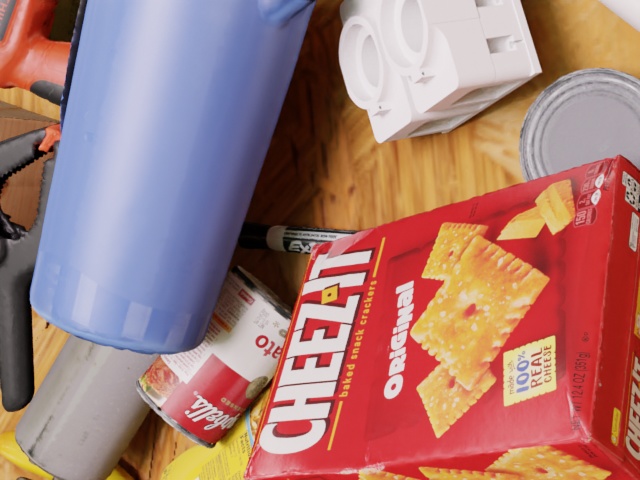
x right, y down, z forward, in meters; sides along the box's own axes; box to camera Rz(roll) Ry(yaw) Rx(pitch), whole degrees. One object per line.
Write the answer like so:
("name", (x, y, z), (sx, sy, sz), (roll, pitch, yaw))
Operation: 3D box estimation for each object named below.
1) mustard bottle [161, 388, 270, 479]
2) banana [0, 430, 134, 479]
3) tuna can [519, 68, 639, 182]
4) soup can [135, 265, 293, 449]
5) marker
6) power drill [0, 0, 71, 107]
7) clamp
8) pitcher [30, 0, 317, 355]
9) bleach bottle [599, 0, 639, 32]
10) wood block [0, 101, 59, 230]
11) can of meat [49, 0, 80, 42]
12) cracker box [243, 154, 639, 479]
("mustard bottle", (-0.024, 0.147, 0.699), (0.192, 0.058, 0.096), (-41, 49, 25))
("banana", (-0.167, 0.197, 0.791), (0.069, 0.037, 0.198), (-35, 59, -19))
("tuna can", (0.157, -0.052, 0.597), (0.086, 0.033, 0.086), (1, 93, 31))
("soup can", (-0.063, 0.076, 0.699), (0.069, 0.068, 0.102), (40, 90, 24))
("marker", (-0.005, 0.001, 0.706), (0.121, 0.020, 0.020), (5, 94, 31))
("power drill", (-0.133, -0.139, 0.728), (0.188, 0.057, 0.184), (25, 98, 9))
("clamp", (-0.219, 0.011, 0.738), (0.164, 0.036, 0.210), (45, 112, 0))
("pitcher", (-0.098, -0.064, 0.638), (0.145, 0.149, 0.243), (16, 96, -6))
("bleach bottle", (0.152, -0.199, 0.579), (0.251, 0.068, 0.103), (48, 114, 23))
("wood block", (-0.281, -0.005, 0.832), (0.090, 0.090, 0.206), (20, 102, 29))
("can of meat", (-0.225, -0.180, 0.811), (0.084, 0.057, 0.102), (13, 99, 28))
("cracker box", (0.072, 0.058, 0.564), (0.214, 0.072, 0.164), (-16, 44, 40))
